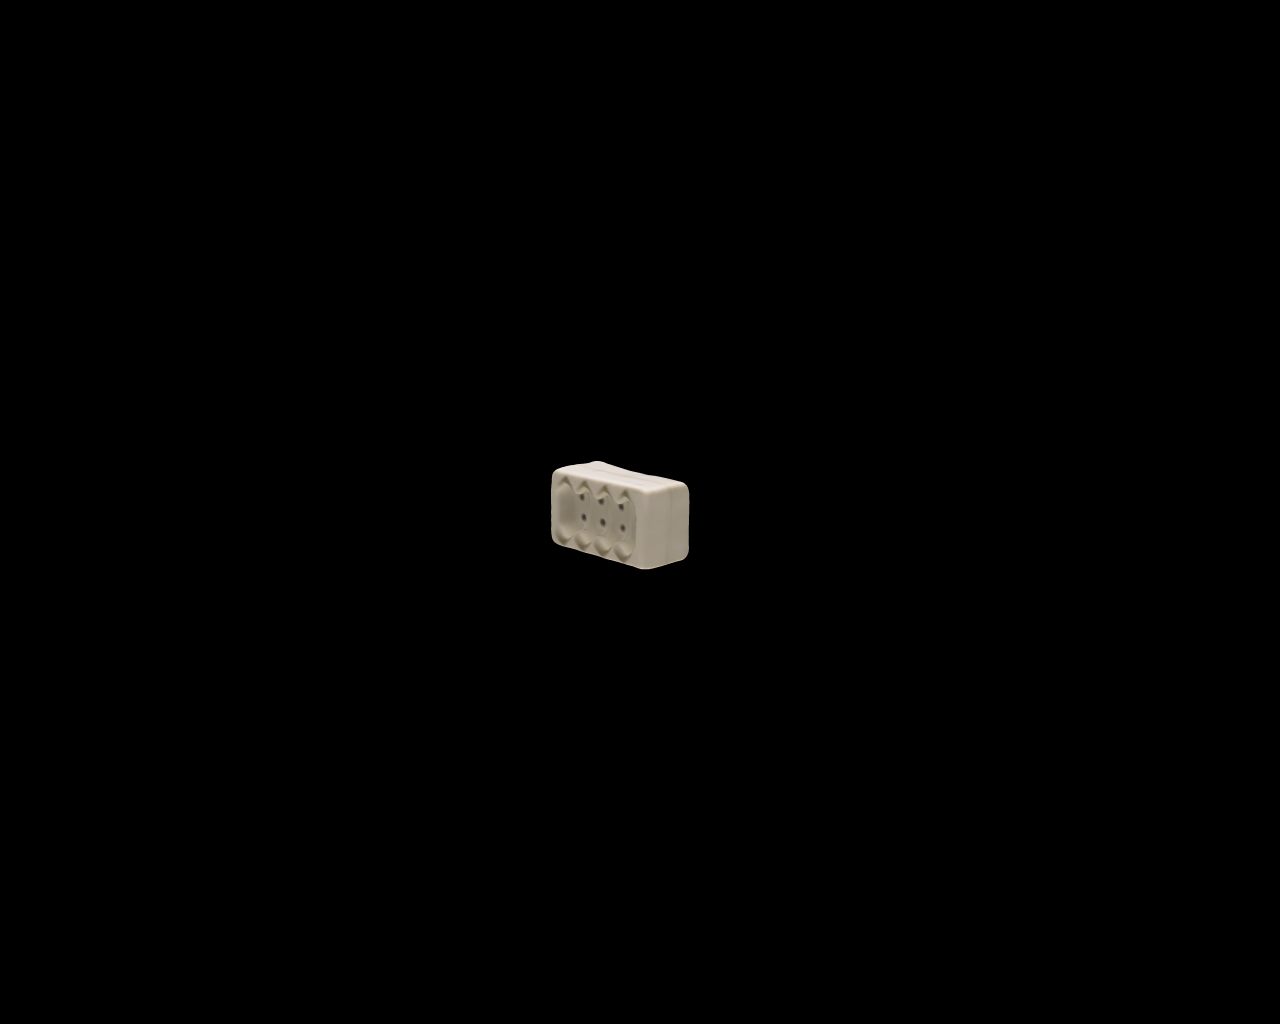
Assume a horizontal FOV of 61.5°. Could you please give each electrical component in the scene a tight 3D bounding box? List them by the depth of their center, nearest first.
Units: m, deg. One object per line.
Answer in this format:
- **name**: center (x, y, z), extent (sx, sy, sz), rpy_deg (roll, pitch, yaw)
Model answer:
- **electrical component**: center (0.001, -0.003, 0.650), extent (0.076, 0.047, 0.083), rpy_deg (-14, 20, -42)
